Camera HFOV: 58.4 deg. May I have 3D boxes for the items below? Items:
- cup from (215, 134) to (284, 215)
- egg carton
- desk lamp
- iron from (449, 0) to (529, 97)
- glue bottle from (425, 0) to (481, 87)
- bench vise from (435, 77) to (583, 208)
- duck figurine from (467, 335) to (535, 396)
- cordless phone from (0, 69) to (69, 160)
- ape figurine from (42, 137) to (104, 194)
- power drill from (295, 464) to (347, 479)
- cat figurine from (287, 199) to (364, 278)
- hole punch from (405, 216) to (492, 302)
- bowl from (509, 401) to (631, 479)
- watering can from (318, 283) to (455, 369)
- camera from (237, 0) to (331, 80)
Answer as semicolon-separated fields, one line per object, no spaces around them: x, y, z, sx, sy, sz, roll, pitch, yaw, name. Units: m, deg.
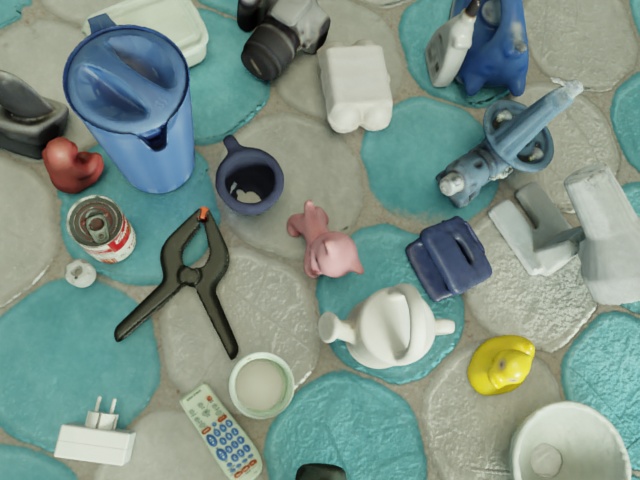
-0.105;-0.082;0.803;0.092;0.095;0.118;-27;81;-14;cup
0.054;-0.237;0.879;0.107;0.069;0.150;-7;77;-10;egg carton
0.361;-0.008;0.792;0.118;0.213;0.203;-32;82;-14;desk lamp
0.277;-0.364;0.907;0.119;0.141;0.258;-1;76;-8;iron
0.204;-0.305;0.865;0.037;0.173;0.078;-5;77;-9;glue bottle
0.270;-0.128;0.806;0.121;0.219;0.208;36;74;2;bench vise
0.264;0.173;0.798;0.105;0.086;0.077;-34;83;-15;duck figurine
-0.422;-0.189;0.737;0.147;0.185;0.094;12;74;-5;cordless phone
-0.342;-0.108;0.777;0.078;0.092;0.076;27;74;-1;ape figurine
-0.009;0.369;0.644;0.075;0.208;0.230;4;75;-7;power drill
0.007;0.003;0.787;0.067;0.117;0.128;-24;80;-13;cat figurine
0.191;0.021;0.823;0.101;0.091;0.108;-26;81;-14;hole punch
0.325;0.304;0.780;0.167;0.074;0.167;2;76;-8;bowl
0.088;0.113;0.731;0.173;0.194;0.101;-22;80;-13;watering can
-0.073;-0.324;0.866;0.143;0.100;0.137;33;74;1;camera
